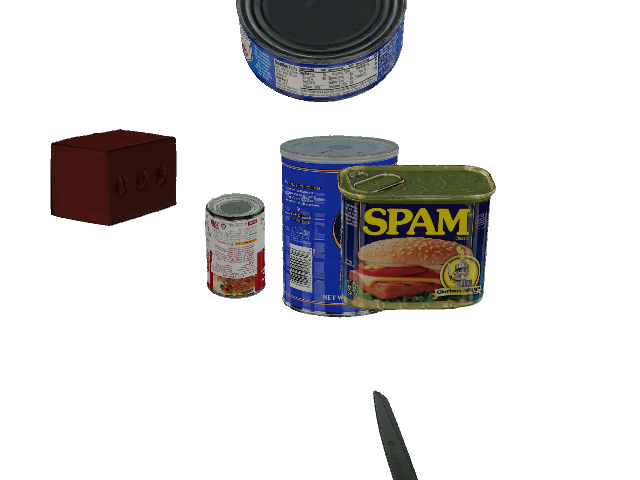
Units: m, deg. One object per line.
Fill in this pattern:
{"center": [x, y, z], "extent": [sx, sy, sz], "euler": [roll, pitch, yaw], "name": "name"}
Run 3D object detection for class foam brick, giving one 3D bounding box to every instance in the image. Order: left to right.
{"center": [-0.145, -0.046, 0.751], "extent": [0.051, 0.053, 0.078], "euler": [11, 19, 27], "name": "foam brick"}

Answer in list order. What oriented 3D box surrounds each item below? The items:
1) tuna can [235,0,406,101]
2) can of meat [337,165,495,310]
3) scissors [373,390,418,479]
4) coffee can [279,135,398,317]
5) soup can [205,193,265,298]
{"center": [0.001, -0.113, 0.547], "extent": [0.086, 0.086, 0.034], "euler": [0, -32, 1], "name": "tuna can"}
{"center": [0.062, -0.002, 0.712], "extent": [0.102, 0.084, 0.057], "euler": [0, 24, -1], "name": "can of meat"}
{"center": [0.071, 0.154, 0.596], "extent": [0.096, 0.016, 0.201], "euler": [7, 31, 3], "name": "scissors"}
{"center": [0.017, -0.015, 0.938], "extent": [0.103, 0.140, 0.103], "euler": [0, 15, 0], "name": "coffee can"}
{"center": [-0.097, 0.005, 1.218], "extent": [0.068, 0.102, 0.068], "euler": [1, 26, -1], "name": "soup can"}
